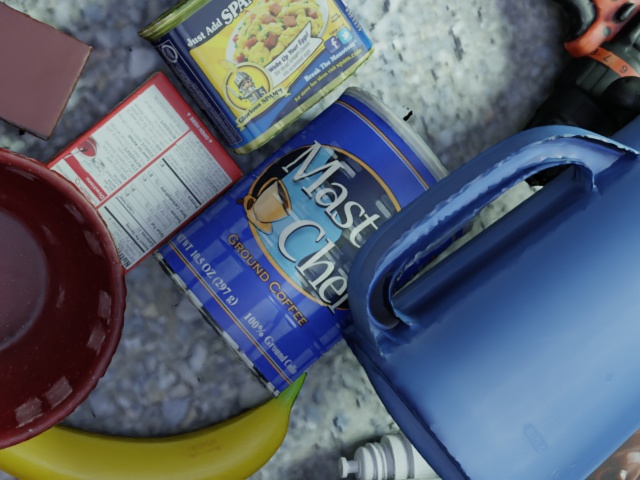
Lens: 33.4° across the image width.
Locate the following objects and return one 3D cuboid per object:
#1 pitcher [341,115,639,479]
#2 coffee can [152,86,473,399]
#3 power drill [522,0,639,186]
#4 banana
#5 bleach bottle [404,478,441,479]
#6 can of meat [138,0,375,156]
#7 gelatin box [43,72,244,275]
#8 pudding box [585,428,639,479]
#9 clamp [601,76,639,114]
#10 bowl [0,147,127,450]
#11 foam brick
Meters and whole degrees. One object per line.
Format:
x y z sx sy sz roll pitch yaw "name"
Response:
0.135 0.018 0.526 0.243 0.149 0.145 -39 73 -5 "pitcher"
-0.004 0.001 0.573 0.140 0.103 0.102 -41 104 -5 "coffee can"
0.134 -0.149 0.613 0.187 0.057 0.184 44 82 -18 "power drill"
-0.102 0.115 0.601 0.197 0.037 0.069 -4 79 -15 "banana"
0.080 0.262 0.628 0.103 0.068 0.251 -1 113 13 "bleach bottle"
-0.032 -0.108 0.577 0.102 0.057 0.084 -38 106 -6 "can of meat"
-0.099 -0.037 0.583 0.089 0.030 0.073 -41 106 -6 "gelatin box"
0.181 0.142 0.606 0.113 0.039 0.090 -14 100 -4 "pudding box"
0.251 -0.049 0.650 0.209 0.036 0.164 -21 129 -21 "clamp"
-0.185 0.027 0.553 0.162 0.055 0.162 -4 102 -17 "bowl"
-0.150 -0.086 0.540 0.053 0.078 0.051 26 92 -16 "foam brick"
